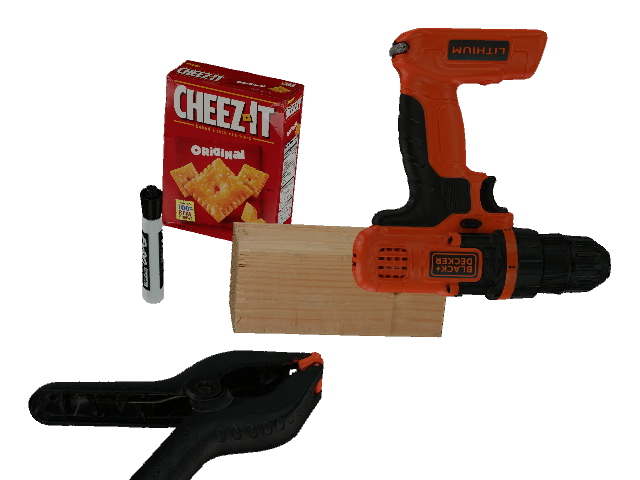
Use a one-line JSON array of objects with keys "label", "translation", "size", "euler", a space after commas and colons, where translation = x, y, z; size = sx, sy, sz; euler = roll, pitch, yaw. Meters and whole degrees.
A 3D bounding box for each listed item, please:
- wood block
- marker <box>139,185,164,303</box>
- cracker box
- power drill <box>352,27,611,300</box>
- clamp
[{"label": "wood block", "translation": [0.015, 0.039, 1.065], "size": [0.206, 0.091, 0.090], "euler": [2, 16, -8]}, {"label": "marker", "translation": [-0.143, 0.004, 0.910], "size": [0.020, 0.121, 0.020], "euler": [4, 39, -3]}, {"label": "cracker box", "translation": [-0.116, -0.106, 1.366], "size": [0.164, 0.214, 0.072], "euler": [14, 29, 14]}, {"label": "power drill", "translation": [0.116, -0.051, 0.744], "size": [0.184, 0.188, 0.057], "euler": [1, 4, -7]}, {"label": "clamp", "translation": [-0.066, 0.104, 0.598], "size": [0.171, 0.039, 0.120], "euler": [-11, 37, -24]}]
